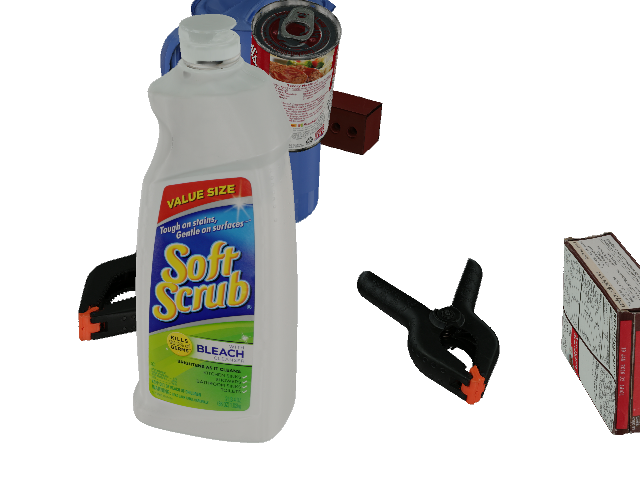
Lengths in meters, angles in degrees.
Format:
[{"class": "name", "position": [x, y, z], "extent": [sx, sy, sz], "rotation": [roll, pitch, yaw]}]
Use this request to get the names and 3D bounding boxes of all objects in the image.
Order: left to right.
[{"class": "clamp", "position": [-0.156, 0.029, 0.991], "extent": [0.165, 0.036, 0.209], "rotation": [25, 36, 30]}, {"class": "bleach bottle", "position": [-0.064, -0.003, 0.604], "extent": [0.103, 0.251, 0.068], "rotation": [8, 32, 14]}, {"class": "pitcher", "position": [-0.067, -0.134, 1.101], "extent": [0.149, 0.243, 0.145], "rotation": [7, 35, 12]}, {"class": "soup can", "position": [-0.022, -0.127, 0.833], "extent": [0.068, 0.068, 0.102], "rotation": [0, -39, -6]}, {"class": "foam brick", "position": [0.029, -0.144, 1.291], "extent": [0.078, 0.053, 0.051], "rotation": [17, 32, 21]}, {"class": "clamp", "position": [0.118, 0.073, 0.950], "extent": [0.120, 0.039, 0.172], "rotation": [-17, 44, -15]}, {"class": "pudding box", "position": [0.189, 0.057, 0.690], "extent": [0.039, 0.090, 0.113], "rotation": [-6, 24, -5]}]
